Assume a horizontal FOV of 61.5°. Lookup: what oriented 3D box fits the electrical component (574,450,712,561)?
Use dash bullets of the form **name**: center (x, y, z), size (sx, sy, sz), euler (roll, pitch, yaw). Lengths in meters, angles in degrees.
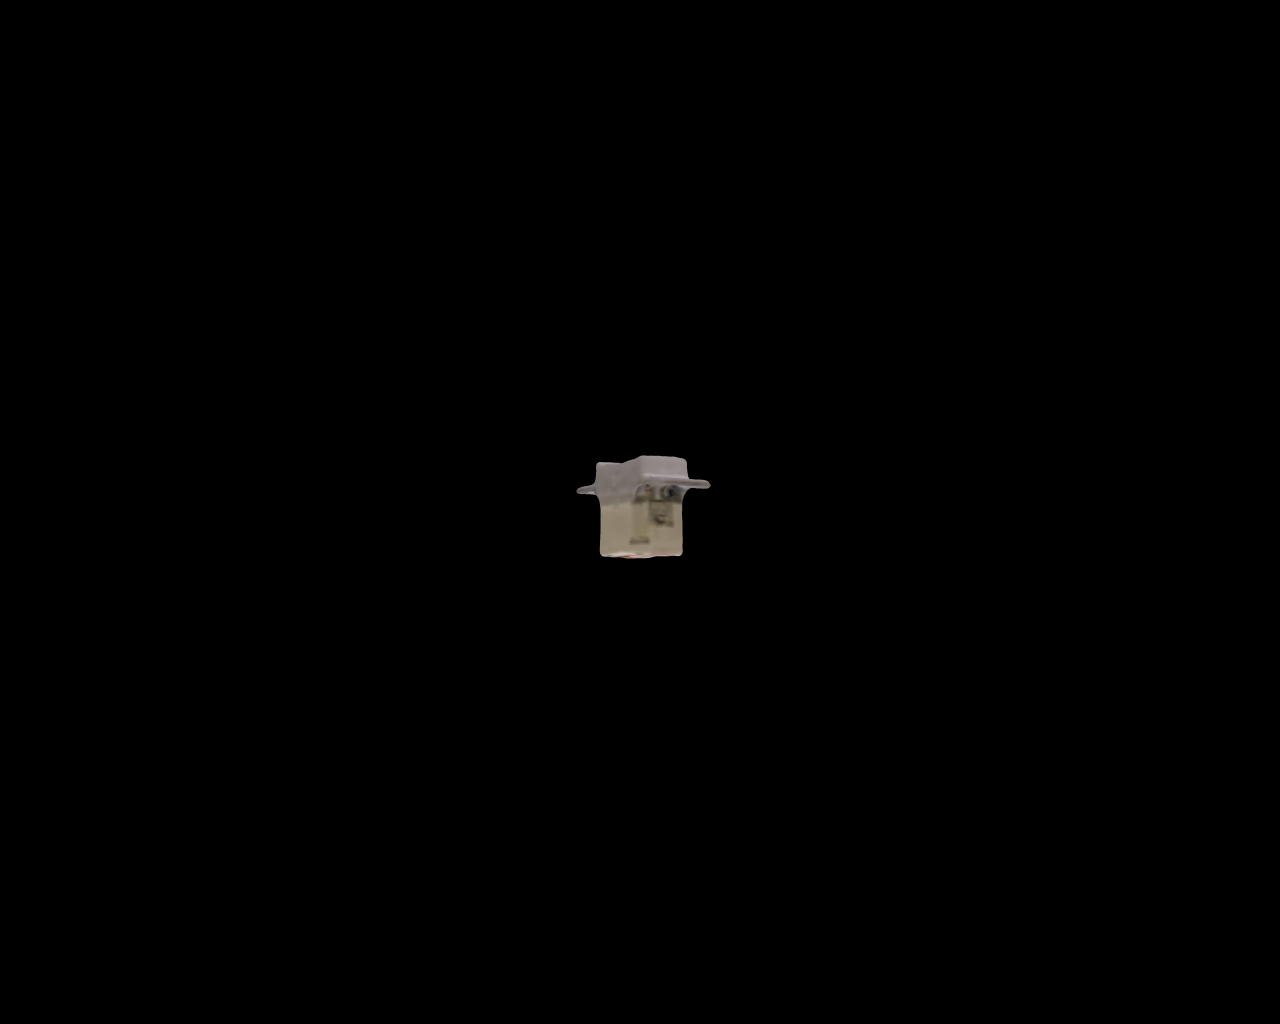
- **electrical component**: center (0.001, -0.003, 0.650), size (0.042, 0.063, 0.081), euler (4, -6, -39)
